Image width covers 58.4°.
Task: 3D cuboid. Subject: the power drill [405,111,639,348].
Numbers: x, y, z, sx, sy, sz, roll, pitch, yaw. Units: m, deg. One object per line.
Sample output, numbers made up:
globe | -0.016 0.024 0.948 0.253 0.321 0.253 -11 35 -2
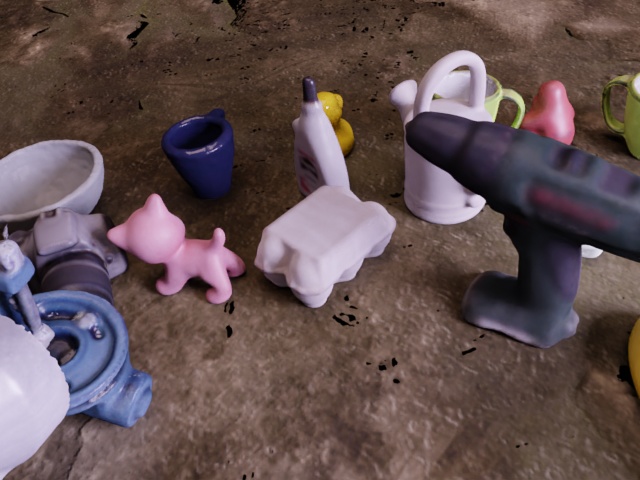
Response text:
power drill | 0.182 -0.004 0.514 0.228 0.209 0.076 17 49 25

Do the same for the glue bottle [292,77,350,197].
glue bottle | -0.005 -0.116 0.687 0.037 0.173 0.077 -36 50 -25

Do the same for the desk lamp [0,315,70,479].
desk lamp | -0.249 0.181 0.384 0.117 0.214 0.203 3 45 12

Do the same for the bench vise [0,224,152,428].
bench vise | -0.267 0.084 0.483 0.207 0.220 0.121 -6 43 3

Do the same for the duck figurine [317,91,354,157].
duck figurine | 0.005 -0.161 0.795 0.077 0.086 0.105 15 48 23

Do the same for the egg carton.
egg carton | 0.006 0.002 0.637 0.107 0.069 0.150 29 55 33

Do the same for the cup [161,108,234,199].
cup | -0.148 -0.111 0.761 0.091 0.095 0.118 6 45 15

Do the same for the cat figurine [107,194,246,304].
cat figurine | -0.157 0.004 0.625 0.127 0.118 0.067 5 45 14

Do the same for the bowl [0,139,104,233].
bowl | -0.356 -0.057 0.751 0.167 0.075 0.167 -4 44 4

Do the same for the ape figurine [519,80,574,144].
ape figurine | 0.301 -0.167 0.752 0.078 0.092 0.076 -10 43 -2

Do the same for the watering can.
watering can | 0.140 -0.124 0.657 0.172 0.194 0.101 26 53 31

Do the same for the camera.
camera | -0.286 0.039 0.620 0.143 0.101 0.136 -21 45 -12
